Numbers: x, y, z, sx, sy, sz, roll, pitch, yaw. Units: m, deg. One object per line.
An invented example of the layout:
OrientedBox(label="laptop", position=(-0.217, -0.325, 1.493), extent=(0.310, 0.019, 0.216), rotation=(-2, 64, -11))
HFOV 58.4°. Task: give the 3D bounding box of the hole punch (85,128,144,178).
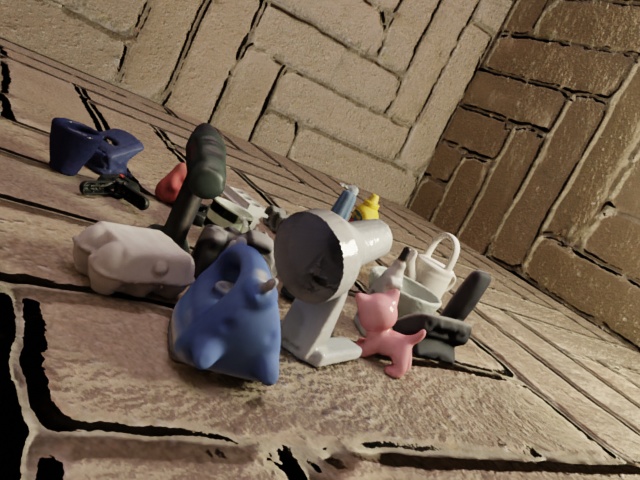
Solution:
OrientedBox(label="hole punch", position=(-0.447, -0.191, 1.221), extent=(0.108, 0.091, 0.101), rotation=(31, 12, 22))

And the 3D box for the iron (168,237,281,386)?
OrientedBox(label="iron", position=(-0.108, 0.064, 0.704), extent=(0.119, 0.141, 0.257), rotation=(21, 12, -25))

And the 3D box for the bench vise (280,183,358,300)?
OrientedBox(label="bench vise", position=(0.020, 0.008, 1.039), extent=(0.122, 0.220, 0.207), rotation=(23, 12, -14))

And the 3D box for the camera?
OrientedBox(label="camera", position=(-0.124, 0.036, 0.897), extent=(0.143, 0.101, 0.136), rotation=(23, 12, -17))

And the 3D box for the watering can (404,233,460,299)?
OrientedBox(label="watering can", position=(0.263, 0.072, 1.361), extent=(0.100, 0.194, 0.173), rotation=(34, 14, 34))

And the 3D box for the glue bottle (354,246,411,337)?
OrientedBox(label="glue bottle", position=(0.118, 0.089, 1.016), extent=(0.037, 0.173, 0.078), rotation=(23, 12, -18))

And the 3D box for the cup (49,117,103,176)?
OrientedBox(label="cup", position=(-0.465, -0.172, 1.086), extent=(0.091, 0.095, 0.118), rotation=(28, 11, 6))

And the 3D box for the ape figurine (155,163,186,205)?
OrientedBox(label="ape figurine", position=(-0.304, -0.120, 1.221), extent=(0.076, 0.092, 0.077), rotation=(24, 11, -11))

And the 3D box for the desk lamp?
OrientedBox(label="desk lamp", position=(0.013, 0.061, 0.801), extent=(0.117, 0.213, 0.204), rotation=(33, 13, 30))

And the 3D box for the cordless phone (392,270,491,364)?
OrientedBox(label="cordless phone", position=(0.233, 0.127, 1.070), extent=(0.148, 0.185, 0.093), rotation=(17, 14, -39))

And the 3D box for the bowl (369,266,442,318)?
OrientedBox(label="bowl", position=(0.168, 0.125, 1.216), extent=(0.167, 0.075, 0.167), rotation=(25, 11, -5))

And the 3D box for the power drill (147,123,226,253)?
OrientedBox(label="power drill", position=(-0.217, -0.085, 0.960), extent=(0.076, 0.208, 0.229), rotation=(21, 12, -25))

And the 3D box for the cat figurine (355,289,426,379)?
OrientedBox(label="cat figurine", position=(0.106, 0.137, 0.911), extent=(0.127, 0.118, 0.067), rotation=(29, 12, 14))

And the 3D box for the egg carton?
OrientedBox(label="egg carton", position=(-0.241, 0.029, 0.751), extent=(0.107, 0.069, 0.151), rotation=(34, 14, 35))
